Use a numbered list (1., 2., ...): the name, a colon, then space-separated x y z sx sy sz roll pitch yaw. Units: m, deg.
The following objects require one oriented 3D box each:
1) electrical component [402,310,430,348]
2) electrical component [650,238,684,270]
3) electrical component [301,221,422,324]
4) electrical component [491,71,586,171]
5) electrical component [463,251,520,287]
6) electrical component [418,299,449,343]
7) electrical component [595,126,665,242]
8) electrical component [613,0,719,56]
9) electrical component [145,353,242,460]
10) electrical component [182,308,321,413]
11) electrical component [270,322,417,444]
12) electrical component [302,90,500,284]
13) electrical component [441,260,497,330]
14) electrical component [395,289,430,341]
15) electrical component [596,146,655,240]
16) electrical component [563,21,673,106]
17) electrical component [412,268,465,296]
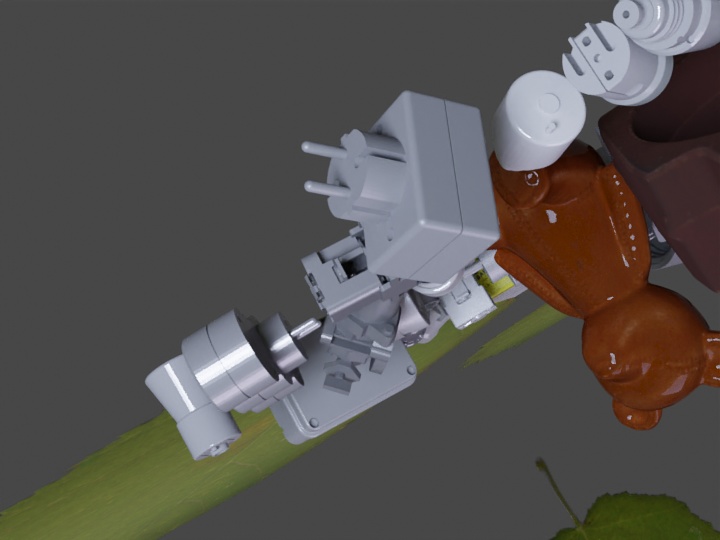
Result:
1. electrical component: 0.038 0.034 0.903 0.048 0.048 0.062 -26 162 -21
2. electrical component: 0.254 -0.052 0.932 0.060 0.108 0.108 -20 166 -22
3. electrical component: 0.000 0.000 0.640 0.064 0.042 0.081 -26 169 -3
4. electrical component: 0.086 -0.070 0.548 0.040 0.040 0.078 -28 170 -14
5. electrical component: 0.112 -0.014 0.852 0.074 0.052 0.138 -31 170 3
6. electrical component: 0.065 0.042 1.025 0.040 0.040 0.046 -20 160 -44
7. electrical component: 0.253 -0.094 0.744 0.150 0.061 0.089 -32 141 8
8. electrical component: 0.136 -0.115 0.475 0.078 0.040 0.040 -19 165 -47
9. electrical component: -0.106 0.090 0.700 0.044 0.065 0.044 -29 168 -7
10. electrical component: -0.058 0.052 0.691 0.074 0.052 0.138 -31 170 2
11. electrical component: -0.020 0.082 0.872 0.113 0.078 0.057 -26 172 -25
12. electrical component: 0.011 -0.037 0.451 0.077 0.065 0.047 9 150 -26
13. electrical component: 0.085 0.017 0.912 0.048 0.055 0.066 -32 170 7
14. electrical component: 0.017 0.026 0.780 0.047 0.055 0.055 -28 170 9
15. electrical component: 0.217 -0.063 0.843 0.079 0.077 0.043 -23 167 -37
16. electrical component: 0.123 -0.100 0.517 0.040 0.040 0.046 -37 162 34
17. electrical component: 0.048 -0.005 0.745 0.043 0.043 0.062 -32 168 9
